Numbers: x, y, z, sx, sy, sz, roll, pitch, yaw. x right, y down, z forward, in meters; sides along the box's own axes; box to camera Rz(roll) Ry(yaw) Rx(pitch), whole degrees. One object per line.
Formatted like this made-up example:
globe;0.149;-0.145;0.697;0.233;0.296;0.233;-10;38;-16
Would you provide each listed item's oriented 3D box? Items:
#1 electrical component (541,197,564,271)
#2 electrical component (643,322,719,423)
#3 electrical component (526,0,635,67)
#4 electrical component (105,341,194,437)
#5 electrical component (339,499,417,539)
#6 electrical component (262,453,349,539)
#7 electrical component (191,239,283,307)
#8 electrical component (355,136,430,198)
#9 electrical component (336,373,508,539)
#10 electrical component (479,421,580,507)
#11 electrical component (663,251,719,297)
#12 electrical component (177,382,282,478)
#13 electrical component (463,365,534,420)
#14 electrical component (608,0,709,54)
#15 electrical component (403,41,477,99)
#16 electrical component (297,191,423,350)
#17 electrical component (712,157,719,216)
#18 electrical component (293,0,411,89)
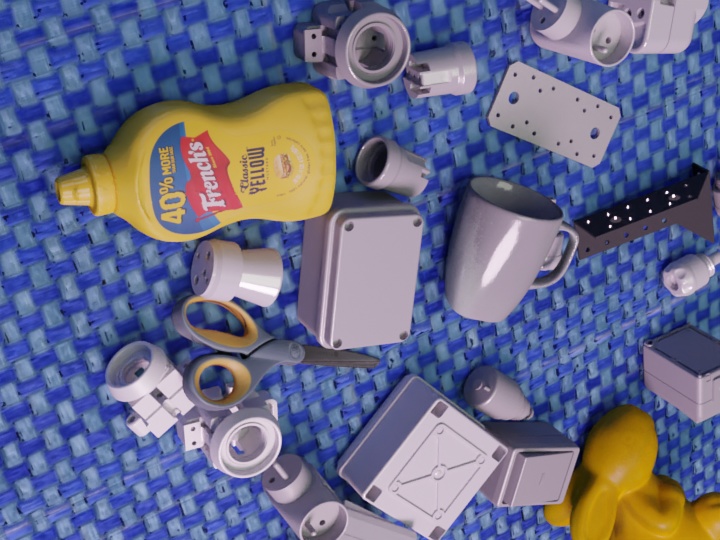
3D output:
electrical component;0.158;-0.032;0.924;0.035;0.035;0.061;-4;110;-28
electrical component;0.328;0.104;1.039;0.062;0.096;0.061;-20;119;-21
electrical component;0.159;-0.193;0.830;0.079;0.077;0.043;22;99;-34
electrical component;-0.154;0.084;0.790;0.066;0.048;0.055;-42;132;-8
electrical component;0.004;0.240;0.915;0.096;0.062;0.061;23;60;-19
electrical component;-0.053;0.174;0.865;0.044;0.077;0.079;-39;124;-10
electrical component;-0.091;0.002;0.791;0.055;0.045;0.045;9;106;-31
electrical component;0.026;-0.078;0.827;0.046;0.040;0.040;16;102;-39
electrical component;0.054;0.163;0.934;0.109;0.056;0.108;39;89;-35
electrical component;0.158;0.180;0.997;0.096;0.061;0.061;5;108;-31
electrical component;0.322;0.000;1.031;0.061;0.035;0.035;-27;121;-20
electrical component;-0.096;0.124;0.832;0.078;0.057;0.058;-12;115;-25
electrical component;0.128;0.115;0.965;0.078;0.040;0.040;31;93;-35
electrical component;0.244;-0.227;0.879;0.059;0.054;0.095;-6;113;-27
electrical component;0.060;-0.150;0.816;0.046;0.040;0.040;-13;116;-18
electrical component;0.000;0.000;0.834;0.078;0.057;0.113;-5;112;-28
electrical component;0.349;-0.080;1.012;0.035;0.035;0.061;-30;120;-16
electrical component;0.000;-0.161;0.766;0.078;0.057;0.058;-12;115;-25
